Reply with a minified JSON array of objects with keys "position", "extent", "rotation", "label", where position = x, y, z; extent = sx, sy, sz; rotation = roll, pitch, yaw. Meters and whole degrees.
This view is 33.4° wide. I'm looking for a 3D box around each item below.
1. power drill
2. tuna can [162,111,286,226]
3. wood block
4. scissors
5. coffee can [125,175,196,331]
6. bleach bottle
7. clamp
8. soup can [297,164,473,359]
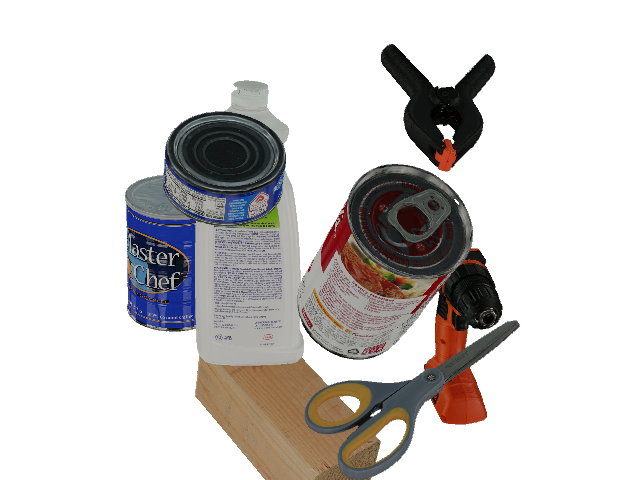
[{"position":[0.152,0.100,1.148],"extent":[0.057,0.188,0.184],"rotation":[-2,25,-6],"label":"power drill"},{"position":[-0.067,-0.052,0.750],"extent":[0.086,0.086,0.034],"rotation":[0,-43,-11],"label":"tuna can"},{"position":[-0.039,0.192,1.155],"extent":[0.090,0.090,0.206],"rotation":[-22,50,-32],"label":"wood block"},{"position":[0.067,0.109,0.843],"extent":[0.096,0.016,0.201],"rotation":[23,48,29],"label":"scissors"},{"position":[-0.159,0.013,1.155],"extent":[0.103,0.140,0.103],"rotation":[3,27,-2],"label":"coffee can"},{"position":[-0.059,-0.014,0.942],"extent":[0.102,0.251,0.068],"rotation":[0,22,-11],"label":"bleach bottle"},{"position":[0.113,-0.141,1.080],"extent":[0.120,0.039,0.171],"rotation":[7,45,6],"label":"clamp"},{"position":[0.032,0.015,0.582],"extent":[0.068,0.068,0.102],"rotation":[0,-30,-19],"label":"soup can"}]
